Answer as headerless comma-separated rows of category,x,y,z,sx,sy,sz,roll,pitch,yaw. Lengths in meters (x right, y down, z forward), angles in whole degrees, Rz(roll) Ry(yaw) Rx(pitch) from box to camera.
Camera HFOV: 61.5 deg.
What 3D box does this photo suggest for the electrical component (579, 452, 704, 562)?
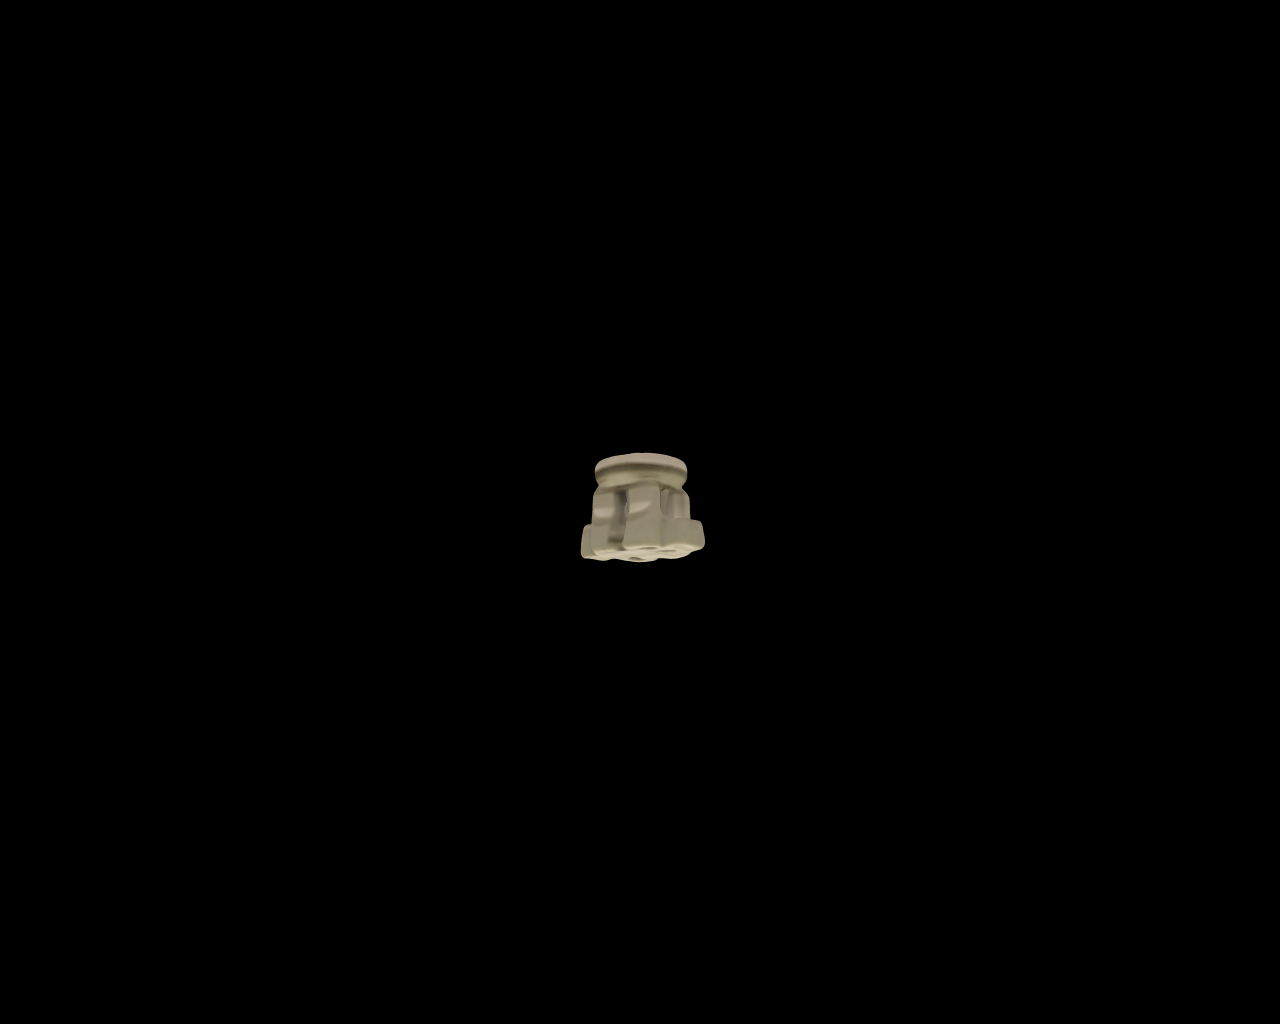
electrical component,0.001,-0.003,0.650,0.078,0.057,0.058,-8,-14,35
